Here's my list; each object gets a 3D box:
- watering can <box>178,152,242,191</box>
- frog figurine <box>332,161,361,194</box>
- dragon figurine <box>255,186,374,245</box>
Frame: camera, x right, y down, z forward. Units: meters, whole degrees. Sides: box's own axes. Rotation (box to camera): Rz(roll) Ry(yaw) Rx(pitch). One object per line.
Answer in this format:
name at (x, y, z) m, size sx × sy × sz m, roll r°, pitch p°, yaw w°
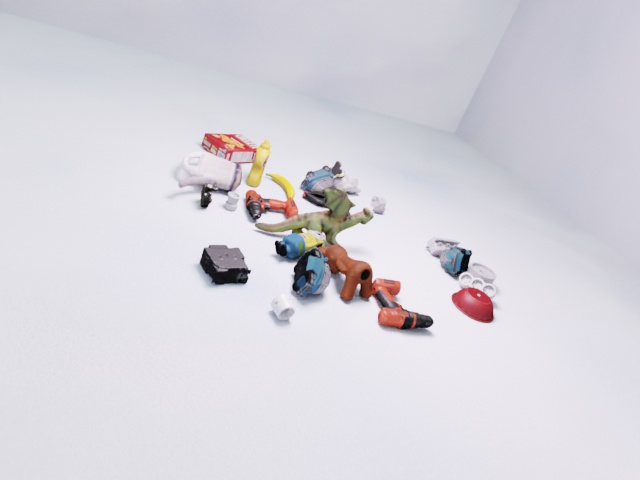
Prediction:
watering can at (-0.395, -0.235, 1.867) m, size 0.224 × 0.102 × 0.355 m, roll 17°, pitch 27°, yaw -13°
frog figurine at (0.105, -0.257, 2.326) m, size 0.157 × 0.123 × 0.139 m, roll 49°, pitch -3°, yaw -38°
dragon figurine at (0.005, -0.089, 1.762) m, size 0.409 × 0.238 × 0.125 m, roll 10°, pitch 33°, yaw -27°
